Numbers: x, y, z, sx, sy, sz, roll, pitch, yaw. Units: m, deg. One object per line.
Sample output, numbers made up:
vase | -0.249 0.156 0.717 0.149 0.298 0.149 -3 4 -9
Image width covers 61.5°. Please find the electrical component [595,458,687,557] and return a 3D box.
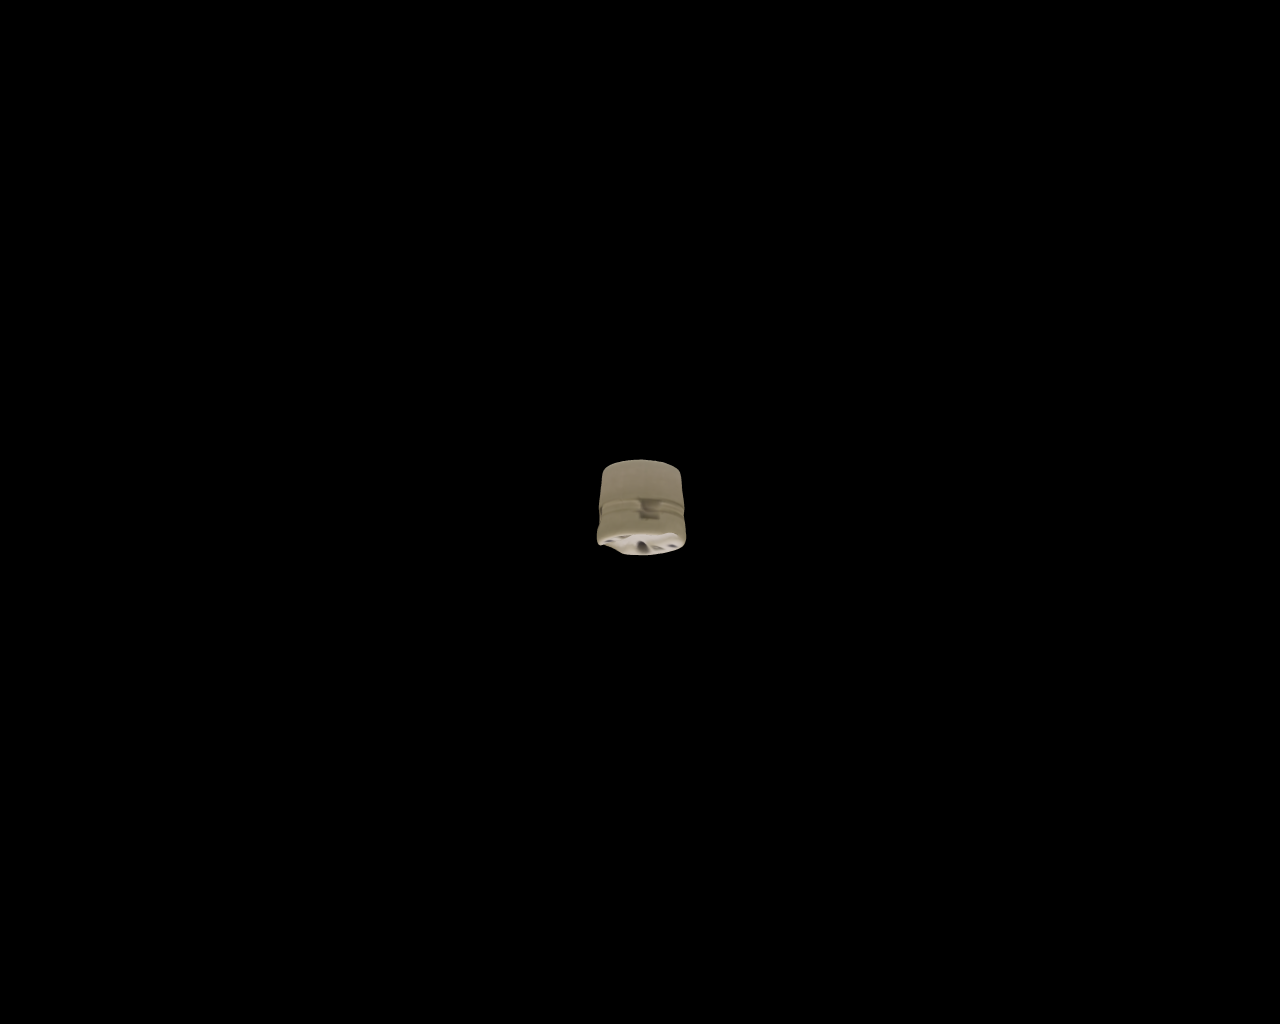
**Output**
electrical component | 0.001 -0.003 0.650 0.055 0.047 0.055 0 -17 0
